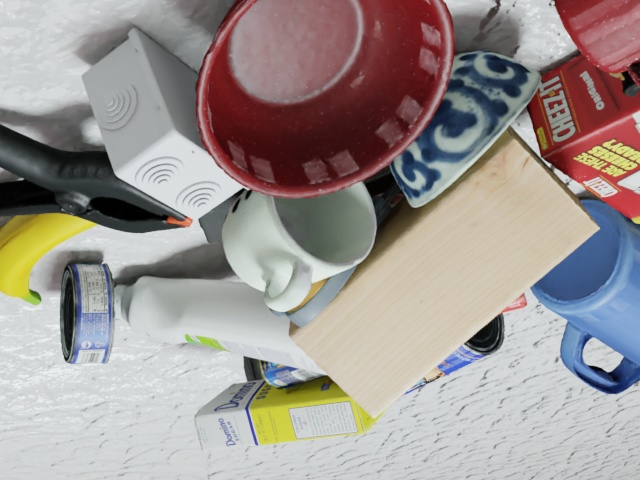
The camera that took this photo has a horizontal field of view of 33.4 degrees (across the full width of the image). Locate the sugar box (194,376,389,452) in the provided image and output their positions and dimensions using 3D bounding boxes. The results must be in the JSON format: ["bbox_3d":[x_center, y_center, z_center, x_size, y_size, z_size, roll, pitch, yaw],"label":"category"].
[{"bbox_3d":[-0.025,0.160,1.030,0.176,0.048,0.093,-9,-171,24],"label":"sugar box"}]

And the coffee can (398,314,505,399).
[{"bbox_3d":[0.098,0.092,1.063,0.102,0.103,0.141,14,145,-42],"label":"coffee can"}]

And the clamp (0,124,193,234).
[{"bbox_3d":[-0.168,-0.034,0.726,0.171,0.039,0.120,17,160,-3],"label":"clamp"}]

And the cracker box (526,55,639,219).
[{"bbox_3d":[0.279,-0.106,0.764,0.214,0.072,0.164,-26,150,31],"label":"cracker box"}]

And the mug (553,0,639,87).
[{"bbox_3d":[0.192,-0.138,0.616,0.082,0.117,0.093,-26,170,40],"label":"mug"}]

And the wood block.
[{"bbox_3d":[0.083,0.017,0.762,0.206,0.090,0.091,-43,101,14],"label":"wood block"}]

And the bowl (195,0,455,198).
[{"bbox_3d":[-0.004,-0.105,0.629,0.162,0.055,0.162,-15,133,-17],"label":"bowl"}]

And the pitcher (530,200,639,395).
[{"bbox_3d":[0.294,0.056,1.031,0.145,0.149,0.242,-15,154,37],"label":"pitcher"}]

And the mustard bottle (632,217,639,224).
[{"bbox_3d":[0.367,-0.053,0.922,0.191,0.058,0.096,-2,149,-18],"label":"mustard bottle"}]

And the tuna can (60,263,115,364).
[{"bbox_3d":[-0.197,0.062,0.900,0.033,0.086,0.086,1,152,-22],"label":"tuna can"}]

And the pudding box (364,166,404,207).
[{"bbox_3d":[0.095,-0.031,0.832,0.114,0.039,0.090,-24,115,21],"label":"pudding box"}]

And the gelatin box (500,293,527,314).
[{"bbox_3d":[0.139,0.027,0.958,0.073,0.089,0.030,-16,156,11],"label":"gelatin box"}]

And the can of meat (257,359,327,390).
[{"bbox_3d":[-0.014,0.083,1.001,0.084,0.102,0.057,-21,150,25],"label":"can of meat"}]

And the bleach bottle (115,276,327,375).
[{"bbox_3d":[-0.071,0.067,0.916,0.251,0.068,0.102,8,160,15],"label":"bleach bottle"}]

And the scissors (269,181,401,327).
[{"bbox_3d":[0.026,-0.011,0.777,0.016,0.201,0.096,45,146,-14],"label":"scissors"}]

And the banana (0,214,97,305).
[{"bbox_3d":[-0.210,-0.002,0.822,0.069,0.037,0.198,0,154,-42],"label":"banana"}]
